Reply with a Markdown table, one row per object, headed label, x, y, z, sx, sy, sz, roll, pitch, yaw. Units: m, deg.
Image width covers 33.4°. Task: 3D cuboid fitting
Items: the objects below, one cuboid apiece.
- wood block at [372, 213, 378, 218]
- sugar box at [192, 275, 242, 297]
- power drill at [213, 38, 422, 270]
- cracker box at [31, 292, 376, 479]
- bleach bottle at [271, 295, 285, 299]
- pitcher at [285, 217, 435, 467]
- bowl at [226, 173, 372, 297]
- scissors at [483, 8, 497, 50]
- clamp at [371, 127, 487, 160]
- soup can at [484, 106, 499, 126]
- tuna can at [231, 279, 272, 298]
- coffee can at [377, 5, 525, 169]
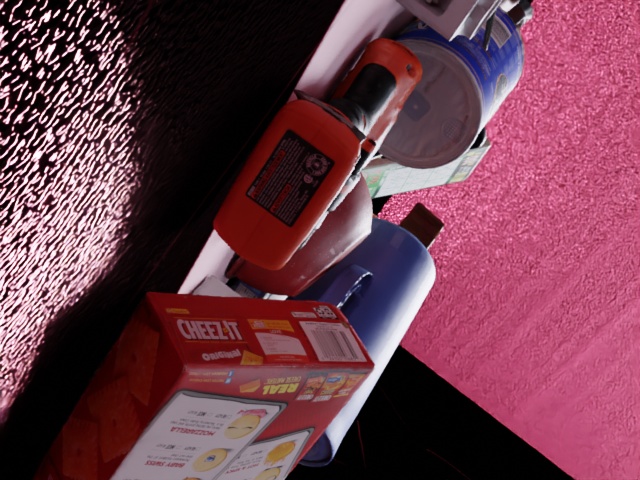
| label | x | y | z | sx | sy | sz | roll | pitch | yaw |
| --- | --- | --- | --- | --- | --- | --- | --- | --- | --- |
| wood block | 0.025 | 0.005 | 1.396 | 0.091 | 0.090 | 0.206 | -52 | 177 | 11 |
| sugar box | -0.126 | 0.117 | 0.867 | 0.176 | 0.048 | 0.093 | -54 | 177 | 39 |
| power drill | -0.008 | -0.045 | 0.718 | 0.185 | 0.057 | 0.187 | -58 | 178 | 23 |
| cracker box | -0.088 | 0.132 | 0.737 | 0.163 | 0.072 | 0.214 | 6 | 131 | -42 |
| bleach bottle | -0.081 | 0.099 | 1.182 | 0.103 | 0.068 | 0.250 | -58 | 177 | 33 |
| pitcher | 0.016 | 0.087 | 1.049 | 0.149 | 0.145 | 0.242 | -7 | -142 | 49 |
| bowl | -0.006 | 0.001 | 0.957 | 0.162 | 0.055 | 0.162 | -40 | 176 | -4 |
| scissors | 0.135 | -0.208 | 0.863 | 0.096 | 0.016 | 0.201 | -41 | -156 | 60 |
| clamp | 0.078 | -0.094 | 0.979 | 0.171 | 0.120 | 0.039 | -124 | -146 | -79 |
| soup can | 0.131 | -0.147 | 1.140 | 0.068 | 0.102 | 0.068 | -52 | 177 | -5 |
| tuna can | -0.056 | 0.035 | 1.073 | 0.086 | 0.034 | 0.086 | -52 | 177 | -5 |
| coffee can | 0.098 | -0.130 | 0.859 | 0.103 | 0.103 | 0.140 | -55 | 176 | 36 |
